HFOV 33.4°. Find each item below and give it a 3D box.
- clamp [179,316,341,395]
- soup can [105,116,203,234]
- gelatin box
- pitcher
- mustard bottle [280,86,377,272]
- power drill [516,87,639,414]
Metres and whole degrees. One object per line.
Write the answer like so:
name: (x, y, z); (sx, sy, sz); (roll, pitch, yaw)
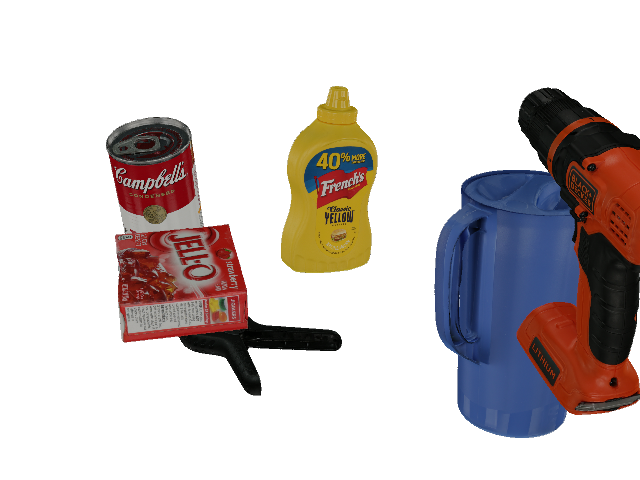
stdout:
clamp: (-0.102, 0.120, 1.262); (0.210, 0.036, 0.164); (14, 23, 27)
soup can: (-0.134, -0.040, 0.874); (0.068, 0.102, 0.068); (-2, 37, 2)
gelatin box: (-0.085, 0.023, 0.642); (0.073, 0.030, 0.089); (-5, 28, -9)
pitcher: (0.184, 0.063, 1.015); (0.149, 0.243, 0.145); (5, 21, 9)
mustard bottle: (0.012, -0.064, 1.107); (0.096, 0.192, 0.058); (-5, 21, -24)
power drill: (0.176, 0.008, 0.721); (0.057, 0.188, 0.184); (-9, 34, -11)
